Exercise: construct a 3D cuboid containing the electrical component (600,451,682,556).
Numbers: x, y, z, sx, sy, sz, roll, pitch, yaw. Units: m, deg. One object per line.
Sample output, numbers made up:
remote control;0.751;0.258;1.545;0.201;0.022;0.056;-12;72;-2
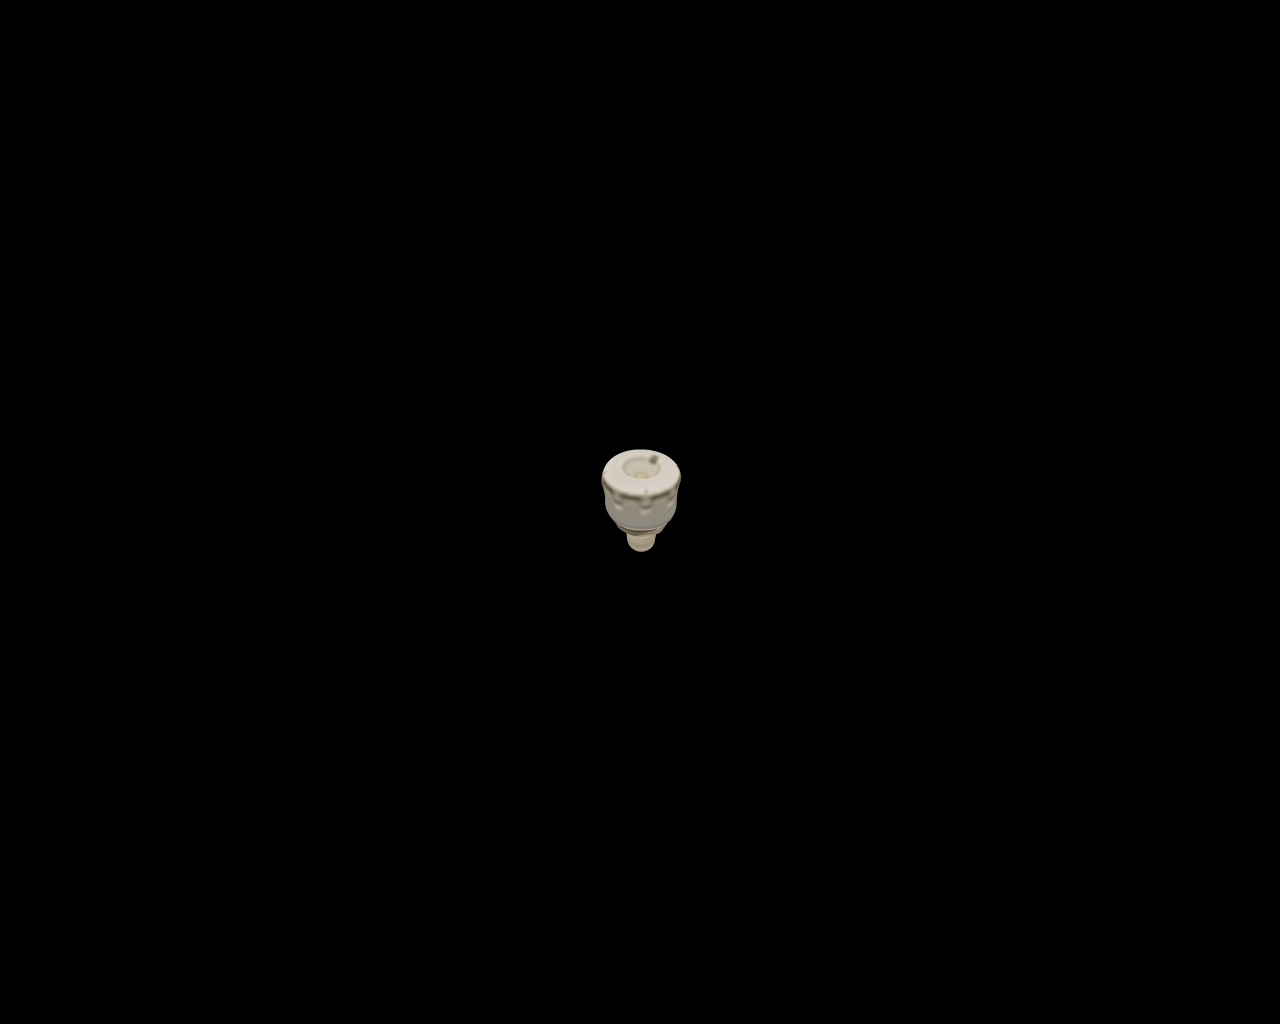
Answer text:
electrical component;0.001;-0.003;0.650;0.048;0.062;0.048;0;37;0
